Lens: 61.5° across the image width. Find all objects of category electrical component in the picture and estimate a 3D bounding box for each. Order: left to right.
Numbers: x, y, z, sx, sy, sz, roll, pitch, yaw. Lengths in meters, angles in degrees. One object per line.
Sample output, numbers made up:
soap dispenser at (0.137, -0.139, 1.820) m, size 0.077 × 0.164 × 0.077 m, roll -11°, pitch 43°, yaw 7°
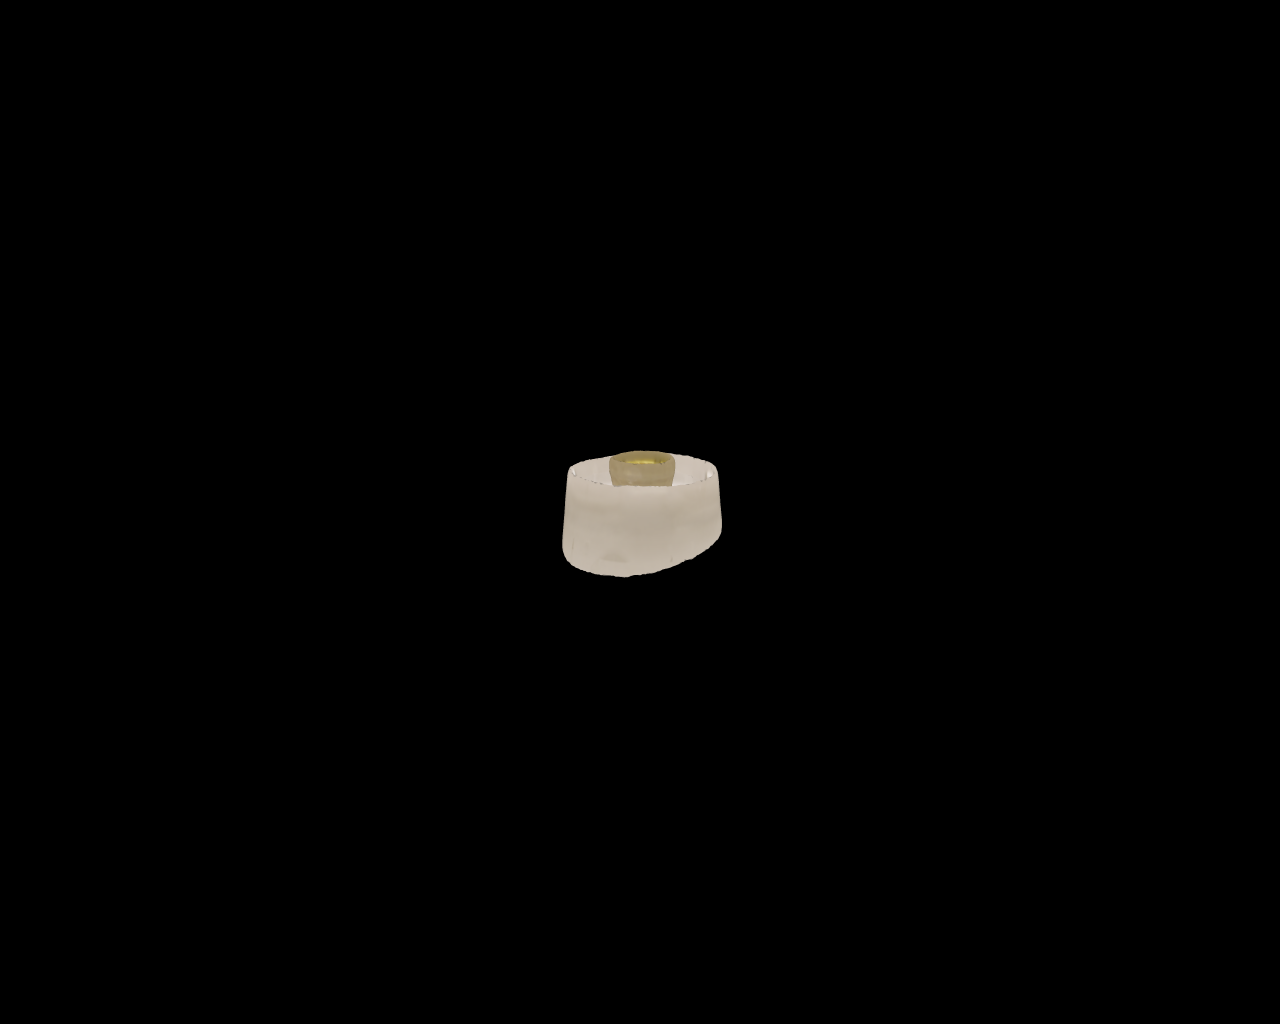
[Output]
electrical component at (0.001, -0.003, 0.650) m, size 0.099 × 0.064 × 0.099 m, roll 0°, pitch 15°, yaw 0°
